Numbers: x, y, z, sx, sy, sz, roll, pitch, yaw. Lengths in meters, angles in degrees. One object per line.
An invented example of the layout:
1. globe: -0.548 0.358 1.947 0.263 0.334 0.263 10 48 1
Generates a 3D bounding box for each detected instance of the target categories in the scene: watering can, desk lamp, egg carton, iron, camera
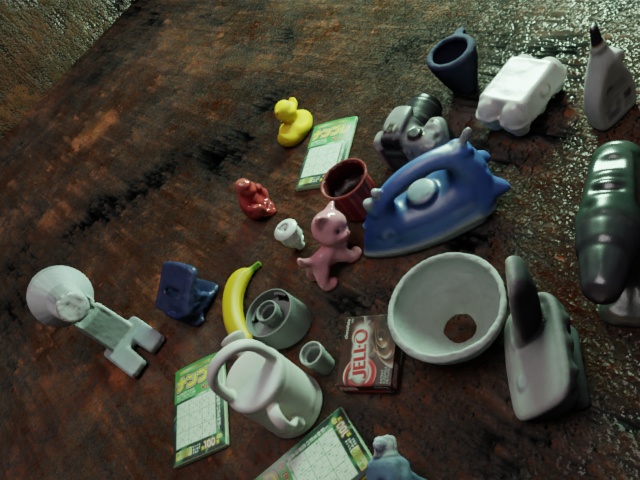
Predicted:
1. watering can: -0.091 0.201 0.820 0.172 0.195 0.101 17 68 43
2. desk lamp: -0.441 0.147 1.104 0.202 0.214 0.118 17 67 43
3. egg carton: 0.340 -0.246 0.967 0.107 0.070 0.150 27 75 46
4. iron: 0.155 -0.070 0.903 0.258 0.142 0.118 -30 44 13
5. camera: 0.178 -0.202 1.024 0.142 0.101 0.137 10 62 40

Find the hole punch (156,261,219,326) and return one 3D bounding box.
1. hole punch: -0.267 0.103 1.106 0.108 0.091 0.101 7 61 39

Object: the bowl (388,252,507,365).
1. bowl: 0.182 0.105 0.790 0.167 0.075 0.167 -19 47 22

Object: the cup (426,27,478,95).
1. cup: 0.261 -0.329 1.073 0.091 0.095 0.118 2 58 37

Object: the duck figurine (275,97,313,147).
1. duck figurine: -0.070 -0.267 1.269 0.077 0.086 0.105 8 62 40

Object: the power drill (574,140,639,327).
1. power drill: 0.341 0.012 0.651 0.075 0.209 0.230 -4 54 34

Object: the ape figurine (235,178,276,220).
1. ape figurine: -0.140 -0.089 1.169 0.076 0.092 0.078 -7 53 32

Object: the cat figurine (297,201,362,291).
1. cat figurine: 0.009 0.003 0.967 0.067 0.118 0.128 28 75 46

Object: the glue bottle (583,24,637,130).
1. glue bottle: 0.414 -0.243 0.833 0.078 0.174 0.037 -42 42 -1

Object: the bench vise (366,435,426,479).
1. bench vise: 0.049 0.312 0.609 0.121 0.220 0.207 -30 44 13

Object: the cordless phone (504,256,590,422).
1. cordless phone: 0.240 0.114 0.658 0.094 0.186 0.147 -18 48 24
